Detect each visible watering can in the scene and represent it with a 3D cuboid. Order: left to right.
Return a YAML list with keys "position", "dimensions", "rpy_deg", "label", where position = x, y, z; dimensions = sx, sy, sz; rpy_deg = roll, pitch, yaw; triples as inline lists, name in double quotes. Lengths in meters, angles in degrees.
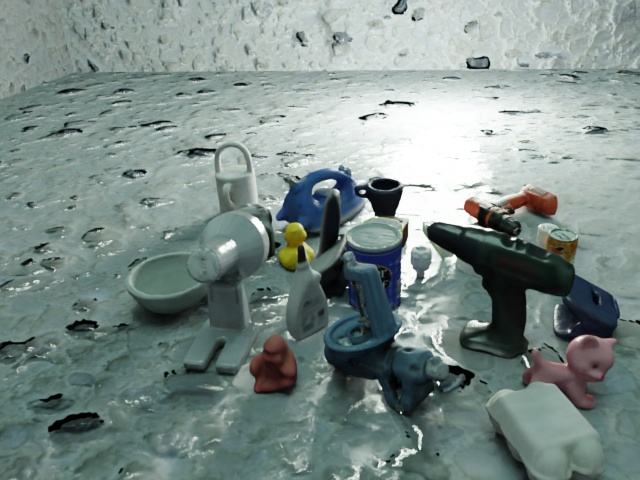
- position: [-0.212, -0.156, 1.433]
  dimensions: [0.101, 0.194, 0.172]
  rpy_deg: [-9, 28, -10]
  label: "watering can"

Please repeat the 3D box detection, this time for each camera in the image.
- position: [-0.177, -0.028, 1.287]
  dimensions: [0.137, 0.101, 0.143]
  rpy_deg: [-10, 29, -11]
  label: "camera"

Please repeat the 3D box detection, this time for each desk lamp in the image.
- position: [-0.160, 0.078, 0.967]
  dimensions: [0.117, 0.214, 0.203]
  rpy_deg: [2, 28, 10]
  label: "desk lamp"

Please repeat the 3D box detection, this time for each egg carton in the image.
- position: [0.291, 0.252, 0.744]
  dimensions: [0.107, 0.069, 0.150]
  rpy_deg: [-10, 29, -11]
  label: "egg carton"

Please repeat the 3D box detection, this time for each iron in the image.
- position: [0.016, -0.115, 1.388]
  dimensions: [0.259, 0.141, 0.118]
  rpy_deg: [-26, 35, -36]
  label: "iron"

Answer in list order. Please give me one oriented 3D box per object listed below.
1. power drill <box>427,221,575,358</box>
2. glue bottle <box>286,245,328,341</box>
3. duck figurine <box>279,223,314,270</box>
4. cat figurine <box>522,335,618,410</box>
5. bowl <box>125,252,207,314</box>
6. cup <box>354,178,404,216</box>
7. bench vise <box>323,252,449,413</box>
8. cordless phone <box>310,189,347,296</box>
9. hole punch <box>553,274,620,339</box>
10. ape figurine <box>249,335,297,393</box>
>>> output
- position: [0.279, 0.079, 0.922]
  dimensions: [0.228, 0.209, 0.076]
  rpy_deg: [10, 31, 23]
  label: "power drill"
- position: [-0.025, 0.085, 0.981]
  dimensions: [0.078, 0.173, 0.037]
  rpy_deg: [-24, 34, -33]
  label: "glue bottle"
- position: [-0.052, 0.007, 1.224]
  dimensions: [0.077, 0.086, 0.104]
  rpy_deg: [-3, 28, 0]
  label: "duck figurine"
- position: [0.363, 0.178, 0.824]
  dimensions: [0.127, 0.118, 0.067]
  rpy_deg: [0, 28, 6]
  label: "cat figurine"
- position: [-0.282, 0.093, 1.100]
  dimensions: [0.167, 0.075, 0.167]
  rpy_deg: [-2, 28, 2]
  label: "bowl"
- position: [0.142, -0.091, 1.379]
  dimensions: [0.117, 0.095, 0.091]
  rpy_deg: [0, 28, 6]
  label: "cup"
- position: [0.096, 0.126, 0.841]
  dimensions: [0.206, 0.220, 0.122]
  rpy_deg: [9, 31, 22]
  label: "bench vise"
- position: [0.010, 0.004, 1.117]
  dimensions: [0.094, 0.185, 0.147]
  rpy_deg: [3, 29, 11]
  label: "cordless phone"
- position: [0.452, 0.111, 0.969]
  dimensions: [0.101, 0.091, 0.109]
  rpy_deg: [7, 30, 18]
  label: "hole punch"
- position: [-0.068, 0.186, 0.882]
  dimensions: [0.077, 0.092, 0.076]
  rpy_deg: [21, 36, 38]
  label: "ape figurine"
